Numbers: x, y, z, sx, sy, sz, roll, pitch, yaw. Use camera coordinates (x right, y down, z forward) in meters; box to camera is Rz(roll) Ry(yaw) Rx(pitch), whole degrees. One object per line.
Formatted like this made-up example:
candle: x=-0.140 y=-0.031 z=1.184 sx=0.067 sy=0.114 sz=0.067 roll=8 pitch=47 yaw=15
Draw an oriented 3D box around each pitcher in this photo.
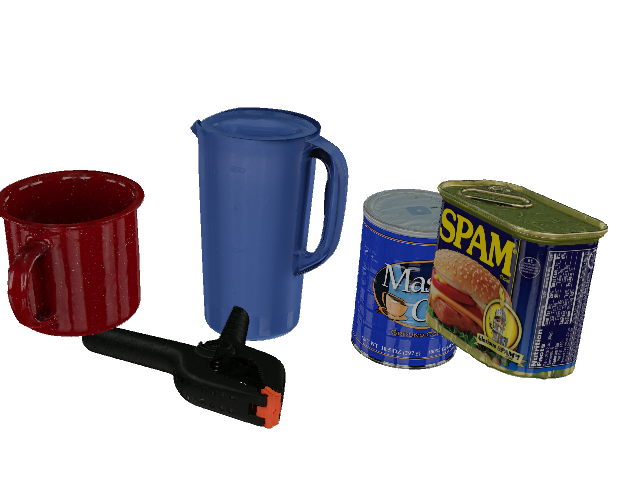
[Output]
pitcher: x=-0.062 y=-0.016 z=1.164 sx=0.144 sy=0.243 sz=0.149 roll=-4 pitch=22 yaw=-18

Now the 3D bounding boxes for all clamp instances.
clamp: x=-0.086 y=0.103 z=0.922 sx=0.164 sy=0.036 sz=0.210 roll=-9 pitch=22 yaw=-40

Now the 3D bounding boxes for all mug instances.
mug: x=-0.161 y=0.014 z=0.676 sx=0.093 sy=0.081 sz=0.117 roll=7 pitch=26 yaw=12

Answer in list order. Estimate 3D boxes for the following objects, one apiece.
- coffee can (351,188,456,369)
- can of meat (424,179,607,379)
coffee can: x=0.085 y=0.035 z=1.001 sx=0.103 sy=0.140 sz=0.103 roll=4 pitch=24 yaw=-2
can of meat: x=0.103 y=0.020 z=0.591 sx=0.057 sy=0.084 sz=0.102 roll=-3 pitch=20 yaw=-27
